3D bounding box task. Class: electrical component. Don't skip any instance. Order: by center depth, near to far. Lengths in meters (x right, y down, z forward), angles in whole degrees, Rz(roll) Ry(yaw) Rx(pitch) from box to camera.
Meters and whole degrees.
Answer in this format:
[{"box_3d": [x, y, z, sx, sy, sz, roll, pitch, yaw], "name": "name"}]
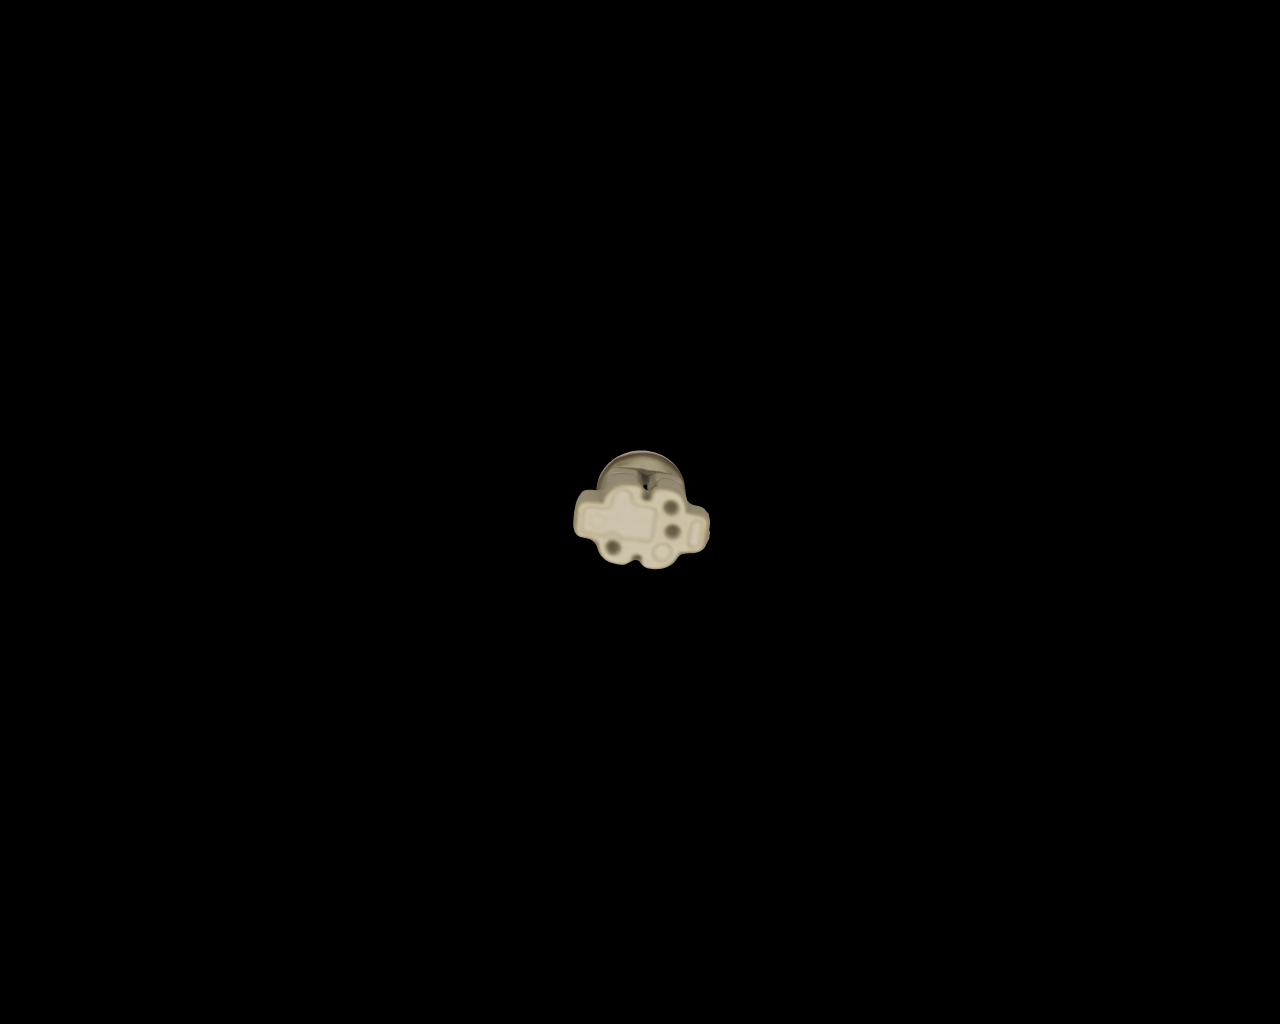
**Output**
[{"box_3d": [0.001, -0.003, 0.650, 0.078, 0.058, 0.057, 8, 24, -3], "name": "electrical component"}]
